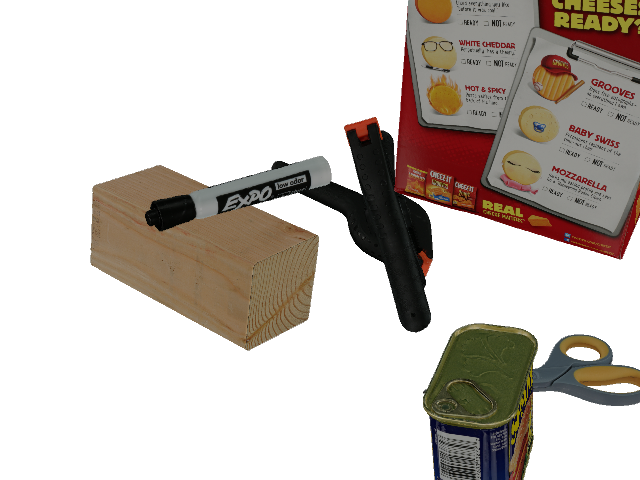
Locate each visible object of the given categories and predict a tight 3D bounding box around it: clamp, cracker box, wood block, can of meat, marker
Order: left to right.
[{"bbox_3d":[-0.112,0.011,0.997,0.206,0.090,0.090,24,30,32],"label":"wood block"},{"bbox_3d":[-0.049,-0.029,0.651,0.121,0.020,0.020,-17,7,-25],"label":"marker"},{"bbox_3d":[0.050,-0.037,1.198,0.164,0.210,0.036,-13,-37,-23],"label":"clamp"},{"bbox_3d":[0.057,-0.011,0.861,0.039,0.171,0.120,-20,20,2],"label":"clamp"},{"bbox_3d":[0.105,0.117,0.683,0.057,0.084,0.102,5,31,20],"label":"can of meat"},{"bbox_3d":[0.139,-0.108,0.673,0.164,0.214,0.072,18,44,19],"label":"cracker box"}]

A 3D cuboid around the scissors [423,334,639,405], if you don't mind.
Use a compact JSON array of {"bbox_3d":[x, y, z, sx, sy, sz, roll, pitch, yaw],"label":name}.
[{"bbox_3d":[0.178,0.107,0.901,0.201,0.016,0.096,5,29,-7],"label":"scissors"}]
